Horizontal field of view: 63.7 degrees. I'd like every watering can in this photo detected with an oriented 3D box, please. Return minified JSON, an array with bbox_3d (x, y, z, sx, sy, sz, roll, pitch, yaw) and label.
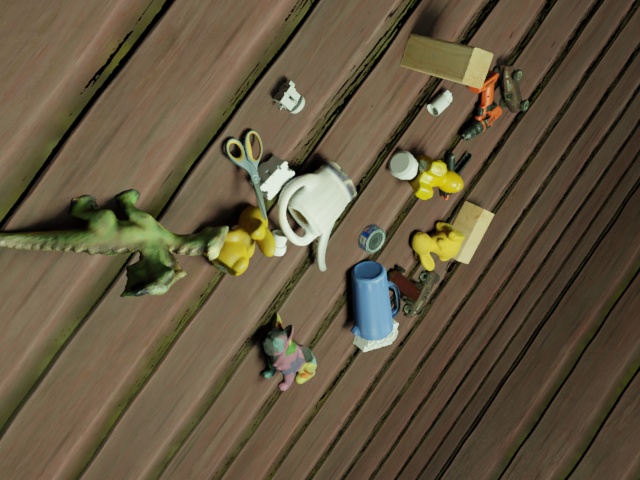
[{"bbox_3d":[0.004,-0.068,1.346,0.226,0.105,0.341,-48,144,-12],"label":"watering can"}]

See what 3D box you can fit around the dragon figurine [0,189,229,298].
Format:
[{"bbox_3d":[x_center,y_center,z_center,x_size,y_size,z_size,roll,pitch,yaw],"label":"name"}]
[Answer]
[{"bbox_3d":[-0.363,0.020,0.952,0.414,0.246,0.119,-17,130,-38],"label":"dragon figurine"}]
